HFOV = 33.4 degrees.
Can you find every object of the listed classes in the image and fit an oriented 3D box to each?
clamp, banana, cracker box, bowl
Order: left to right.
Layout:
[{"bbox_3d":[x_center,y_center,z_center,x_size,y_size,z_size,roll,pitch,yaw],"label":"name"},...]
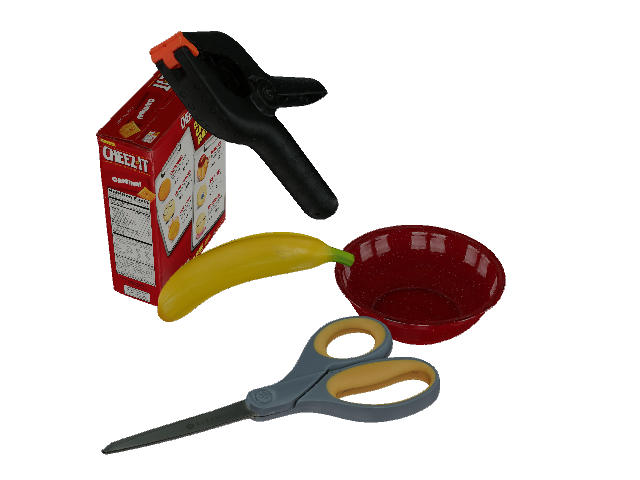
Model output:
[{"bbox_3d":[-0.164,-0.063,1.132,0.072,0.214,0.164,16,43,14],"label":"cracker box"},{"bbox_3d":[-0.073,0.030,0.909,0.198,0.037,0.069,-16,-47,25],"label":"banana"},{"bbox_3d":[-0.044,-0.084,0.735,0.039,0.120,0.171,-34,-33,30],"label":"clamp"},{"bbox_3d":[0.093,0.050,1.022,0.162,0.055,0.162,0,35,0],"label":"bowl"}]

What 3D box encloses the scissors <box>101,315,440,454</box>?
[{"bbox_3d":[-0.030,0.084,0.643,0.201,0.016,0.096,-4,35,-8],"label":"scissors"}]
